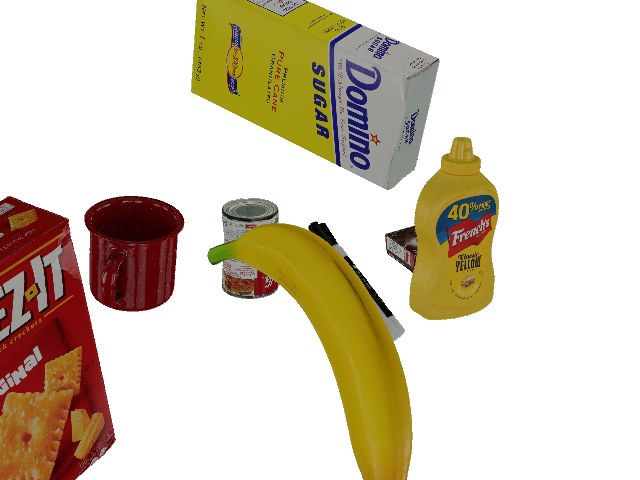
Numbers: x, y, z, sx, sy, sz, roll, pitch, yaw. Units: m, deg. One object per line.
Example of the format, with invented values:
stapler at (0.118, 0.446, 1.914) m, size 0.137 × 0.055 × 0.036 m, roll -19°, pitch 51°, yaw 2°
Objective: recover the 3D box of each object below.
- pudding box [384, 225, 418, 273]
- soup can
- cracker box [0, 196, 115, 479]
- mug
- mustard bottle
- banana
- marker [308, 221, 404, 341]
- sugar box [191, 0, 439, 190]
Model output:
pudding box at (0.167, 0.007, 1.603) m, size 0.113 × 0.039 × 0.090 m, roll -18°, pitch 27°, yaw -20°
soup can at (-0.083, 0.008, 1.258) m, size 0.068 × 0.102 × 0.068 m, roll 1°, pitch 24°, yaw -1°
cracker box at (-0.233, 0.103, 0.748) m, size 0.072 × 0.214 × 0.164 m, roll 17°, pitch 38°, yaw 29°
mug at (-0.181, 0.020, 1.011) m, size 0.093 × 0.081 × 0.117 m, roll 10°, pitch 29°, yaw 4°
mustard bottle at (0.144, -0.015, 1.127) m, size 0.096 × 0.192 × 0.058 m, roll -11°, pitch 24°, yaw -27°
banana at (0.006, 0.053, 0.611) m, size 0.037 × 0.070 × 0.198 m, roll 2°, pitch 42°, yaw -46°
marker at (0.027, 0.032, 0.885) m, size 0.020 × 0.121 × 0.020 m, roll -32°, pitch -18°, yaw -12°
sugar box at (-0.009, -0.114, 0.748) m, size 0.176 × 0.093 × 0.048 m, roll 29°, pitch 44°, yaw 24°
